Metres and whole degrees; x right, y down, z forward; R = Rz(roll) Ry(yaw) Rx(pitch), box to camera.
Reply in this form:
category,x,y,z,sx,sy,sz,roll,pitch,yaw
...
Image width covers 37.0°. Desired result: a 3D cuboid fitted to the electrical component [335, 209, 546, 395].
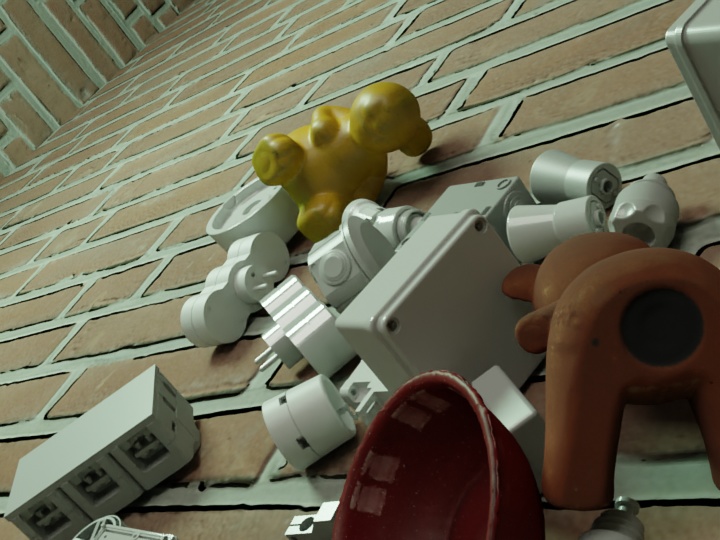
category,x,y,z,sx,sy,sz,roll,pitch,yaw
electrical component,0.059,0.036,0.686,0.108,0.108,0.056,-47,21,-23

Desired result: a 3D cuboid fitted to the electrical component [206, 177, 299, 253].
category,x,y,z,sx,sy,sz,roll,pitch,yaw
electrical component,-0.104,-0.051,1.152,0.108,0.060,0.108,-31,23,15

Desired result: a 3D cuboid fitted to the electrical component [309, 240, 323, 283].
category,x,y,z,sx,sy,sz,roll,pitch,yaw
electrical component,-0.030,-0.002,0.984,0.035,0.035,0.061,-29,26,19

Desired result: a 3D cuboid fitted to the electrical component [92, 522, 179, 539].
category,x,y,z,sx,sy,sz,roll,pitch,yaw
electrical component,-0.143,0.214,0.710,0.096,0.061,0.061,-4,39,41

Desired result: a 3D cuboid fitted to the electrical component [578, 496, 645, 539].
category,x,y,z,sx,sy,sz,roll,pitch,yaw
electrical component,0.114,0.139,0.496,0.040,0.040,0.078,-16,31,41

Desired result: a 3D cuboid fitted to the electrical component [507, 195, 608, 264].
category,x,y,z,sx,sy,sz,roll,pitch,yaw
electrical component,0.145,-0.031,0.778,0.065,0.044,0.044,-12,33,37

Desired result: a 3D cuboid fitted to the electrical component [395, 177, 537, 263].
category,x,y,z,sx,sy,sz,roll,pitch,yaw
electrical component,0.086,-0.027,0.843,0.100,0.048,0.099,-3,40,54

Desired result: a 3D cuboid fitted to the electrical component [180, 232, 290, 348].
category,x,y,z,sx,sy,sz,roll,pitch,yaw
electrical component,-0.109,0.015,1.042,0.074,0.052,0.138,-14,31,43

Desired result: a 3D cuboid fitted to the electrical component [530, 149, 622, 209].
category,x,y,z,sx,sy,sz,roll,pitch,yaw
electrical component,0.166,-0.067,0.816,0.044,0.044,0.065,-44,28,-15

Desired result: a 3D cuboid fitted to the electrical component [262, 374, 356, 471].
category,x,y,z,sx,sy,sz,roll,pitch,yaw
electrical component,-0.035,0.106,0.760,0.047,0.055,0.055,-31,23,7

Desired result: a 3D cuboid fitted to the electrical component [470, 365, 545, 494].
category,x,y,z,sx,sy,sz,roll,pitch,yaw
electrical component,0.070,0.105,0.616,0.077,0.047,0.065,-37,22,1

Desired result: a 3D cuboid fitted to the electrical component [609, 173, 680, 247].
category,x,y,z,sx,sy,sz,roll,pitch,yaw
electrical component,0.193,-0.041,0.723,0.043,0.043,0.062,-19,28,38

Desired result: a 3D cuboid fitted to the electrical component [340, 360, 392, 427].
category,x,y,z,sx,sy,sz,roll,pitch,yaw
electrical component,0.024,0.082,0.737,0.064,0.042,0.081,-12,32,52

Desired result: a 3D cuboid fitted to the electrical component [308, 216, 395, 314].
category,x,y,z,sx,sy,sz,roll,pitch,yaw
electrical component,0.000,0.000,0.880,0.051,0.080,0.080,-36,22,19

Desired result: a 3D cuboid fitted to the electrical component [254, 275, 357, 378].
category,x,y,z,sx,sy,sz,roll,pitch,yaw
electrical component,-0.056,0.056,0.887,0.074,0.052,0.138,-39,23,-5

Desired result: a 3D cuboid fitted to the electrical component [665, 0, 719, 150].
category,x,y,z,sx,sy,sz,roll,pitch,yaw
electrical component,0.262,-0.134,0.710,0.078,0.113,0.057,-45,27,-19

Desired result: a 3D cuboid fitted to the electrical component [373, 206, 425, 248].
category,x,y,z,sx,sy,sz,roll,pitch,yaw
electrical component,0.043,-0.034,0.929,0.062,0.043,0.043,-7,37,48

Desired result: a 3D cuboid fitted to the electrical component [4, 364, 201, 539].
category,x,y,z,sx,sy,sz,roll,pitch,yaw
electrical component,-0.213,0.162,0.903,0.150,0.061,0.089,-35,23,6

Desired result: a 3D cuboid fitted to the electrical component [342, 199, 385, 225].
category,x,y,z,sx,sy,sz,roll,pitch,yaw
electrical component,0.011,-0.043,0.999,0.040,0.040,0.046,-43,29,-14
